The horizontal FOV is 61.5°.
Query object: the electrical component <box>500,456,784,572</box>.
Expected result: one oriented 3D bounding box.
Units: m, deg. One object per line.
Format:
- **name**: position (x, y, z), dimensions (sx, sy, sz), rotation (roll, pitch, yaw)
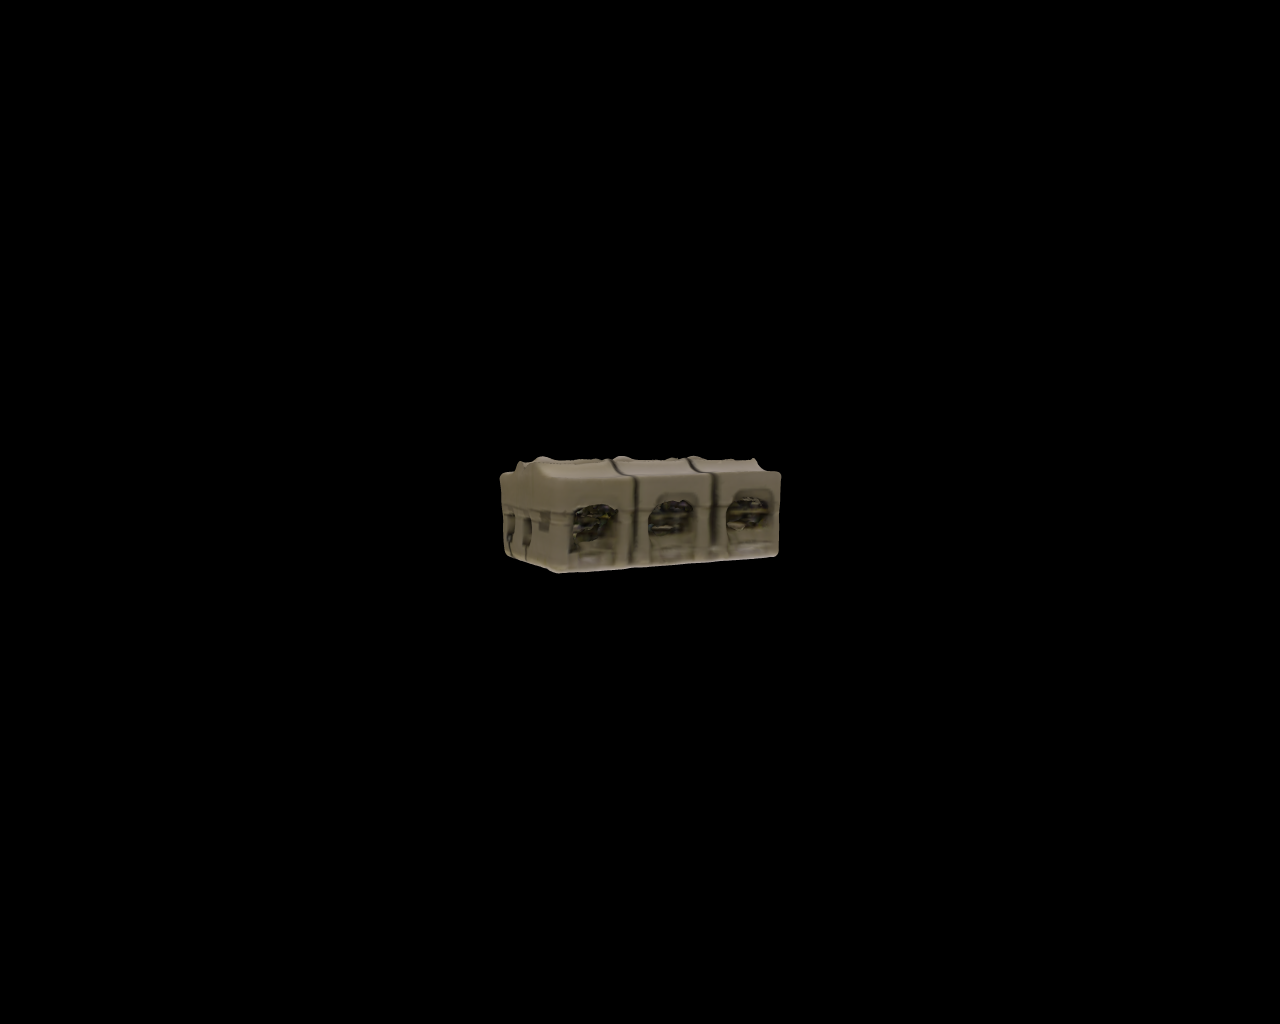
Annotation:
- **electrical component**: position (0.001, -0.003, 0.650), dimensions (0.150, 0.061, 0.089), rotation (-2, 4, -27)
